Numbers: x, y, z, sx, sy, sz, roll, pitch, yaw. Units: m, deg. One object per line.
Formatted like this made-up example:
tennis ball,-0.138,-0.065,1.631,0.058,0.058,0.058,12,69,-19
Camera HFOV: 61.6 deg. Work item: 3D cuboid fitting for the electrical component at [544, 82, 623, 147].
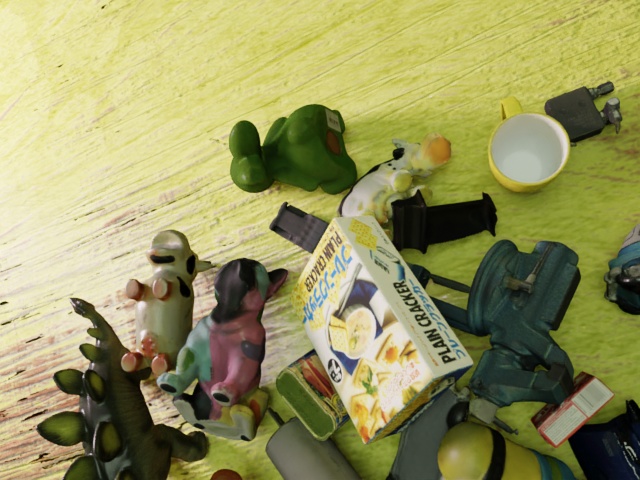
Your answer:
electrical component,0.326,-0.153,0.673,0.102,0.045,0.078,-14,79,13

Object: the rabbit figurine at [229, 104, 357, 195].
rabbit figurine,-0.056,-0.104,0.732,0.170,0.159,0.121,-19,86,27

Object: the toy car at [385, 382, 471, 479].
toy car,0.127,0.261,0.654,0.074,0.056,0.201,14,84,24

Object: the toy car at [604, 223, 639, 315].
toy car,0.402,0.020,0.602,0.162,0.109,0.103,-11,54,25

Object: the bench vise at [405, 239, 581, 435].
bench vise,0.184,0.088,0.633,0.241,0.128,0.223,20,85,39

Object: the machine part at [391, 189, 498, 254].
machine part,0.156,-0.026,0.677,0.139,0.039,0.084,-7,117,-7

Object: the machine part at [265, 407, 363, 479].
machine part,0.010,0.297,0.647,0.079,0.079,0.243,-49,57,3

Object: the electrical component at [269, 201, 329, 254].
electrical component,-0.001,-0.002,0.727,0.119,0.074,0.047,30,89,16

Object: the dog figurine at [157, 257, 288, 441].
dog figurine,-0.109,0.132,0.724,0.109,0.191,0.219,5,48,19

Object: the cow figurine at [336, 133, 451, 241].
cow figurine,0.096,-0.076,0.712,0.167,0.068,0.098,-48,33,2

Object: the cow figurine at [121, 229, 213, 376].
cow figurine,-0.205,0.081,0.742,0.086,0.127,0.195,-4,82,15

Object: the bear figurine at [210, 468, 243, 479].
bear figurine,-0.044,0.370,0.647,0.196,0.131,0.120,9,58,23

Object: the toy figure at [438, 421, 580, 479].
toy figure,0.214,0.262,0.594,0.180,0.082,0.089,18,45,-12

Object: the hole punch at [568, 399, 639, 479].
hole punch,0.327,0.243,0.573,0.092,0.115,0.142,-27,74,19

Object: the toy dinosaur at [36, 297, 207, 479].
toy dinosaur,-0.244,0.270,0.683,0.105,0.198,0.471,-35,72,11
